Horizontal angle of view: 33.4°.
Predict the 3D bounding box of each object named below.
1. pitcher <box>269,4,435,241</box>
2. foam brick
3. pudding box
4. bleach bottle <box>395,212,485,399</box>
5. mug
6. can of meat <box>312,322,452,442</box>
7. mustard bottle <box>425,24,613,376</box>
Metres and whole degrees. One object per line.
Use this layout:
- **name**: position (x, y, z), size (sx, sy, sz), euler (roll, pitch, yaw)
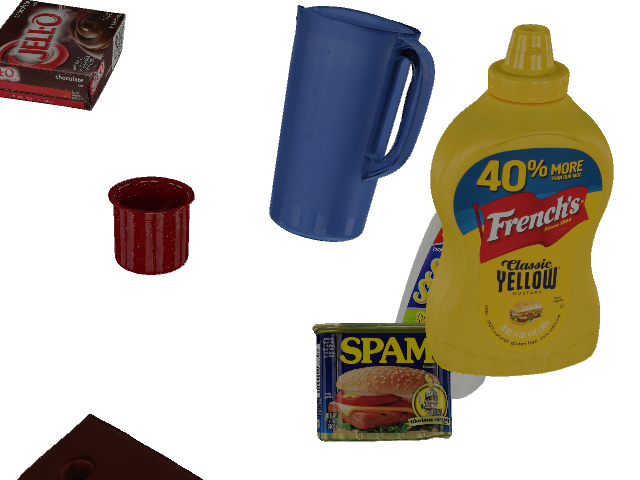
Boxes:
- **pitcher**: position (0.026, -0.123, 1.146), size (0.145, 0.243, 0.149), euler (10, 18, -7)
- **foam brick**: position (-0.082, 0.121, 0.445), size (0.078, 0.051, 0.052), euler (23, 45, 27)
- **pudding box**: position (-0.214, -0.152, 0.864), size (0.090, 0.039, 0.113), euler (9, 35, 0)
- **bleach bottle**: position (0.127, 0.018, 0.971), size (0.103, 0.251, 0.067), euler (28, 35, 30)
- **mug**: position (-0.192, -0.020, 1.180), size (0.093, 0.081, 0.117), euler (-15, 33, -32)
- **can of meat**: position (0.046, 0.103, 0.781), size (0.102, 0.084, 0.057), euler (0, -8, -6)
- **mustard bottle**: position (0.108, -0.021, 0.576), size (0.096, 0.192, 0.058), euler (-3, 26, -3)
